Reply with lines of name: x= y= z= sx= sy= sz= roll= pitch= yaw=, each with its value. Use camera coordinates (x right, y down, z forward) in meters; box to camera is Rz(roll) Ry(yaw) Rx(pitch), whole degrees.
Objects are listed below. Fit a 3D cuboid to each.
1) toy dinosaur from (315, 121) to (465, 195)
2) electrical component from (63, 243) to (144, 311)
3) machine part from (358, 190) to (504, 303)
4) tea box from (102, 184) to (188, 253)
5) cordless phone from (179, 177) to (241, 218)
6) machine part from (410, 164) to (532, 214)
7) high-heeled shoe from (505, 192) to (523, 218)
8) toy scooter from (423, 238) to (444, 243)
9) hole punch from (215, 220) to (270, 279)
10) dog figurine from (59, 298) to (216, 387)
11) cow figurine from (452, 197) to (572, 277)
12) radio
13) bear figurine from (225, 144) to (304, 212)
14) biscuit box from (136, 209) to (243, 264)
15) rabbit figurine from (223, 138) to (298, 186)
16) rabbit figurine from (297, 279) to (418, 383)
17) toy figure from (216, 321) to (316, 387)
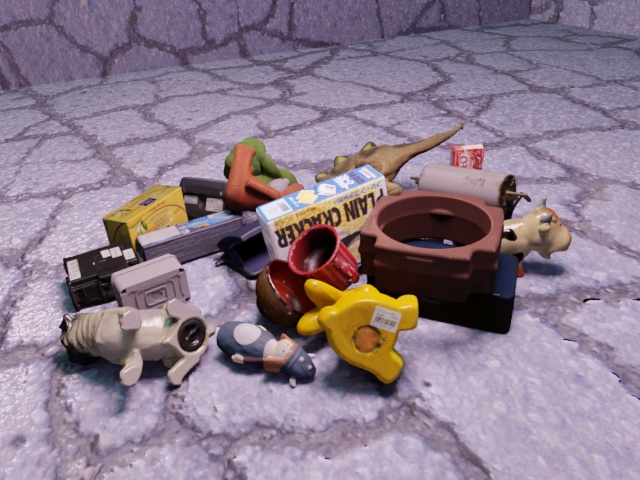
toy dinosaur: x=0.111 y=-0.154 z=1.183 sx=0.472 sy=0.104 sz=0.199 roll=-19 pitch=26 yaw=6
electrical component: x=-0.387 y=0.061 z=0.973 sx=0.134 sy=0.058 sz=0.115 roll=-16 pitch=34 yaw=-20
machine part: x=0.173 y=0.004 z=0.826 sx=0.201 sy=0.087 sz=0.201 roll=8 pitch=33 yaw=19
tea box: x=-0.351 y=-0.037 z=1.098 sx=0.068 sy=0.098 sz=0.170 roll=9 pitch=34 yaw=22
cordless phone: x=-0.219 y=-0.103 z=1.229 sx=0.147 sy=0.088 sz=0.184 roll=8 pitch=13 yaw=21
machine part: x=0.277 y=-0.099 z=1.020 sx=0.244 sy=0.079 sz=0.079 roll=17 pitch=36 yaw=41
high-heeled shoe: x=0.311 y=-0.057 z=1.107 sx=0.145 sy=0.086 sz=0.249 roll=-46 pitch=22 yaw=-8
toy scooter: x=0.184 y=-0.029 z=1.039 sx=0.135 sy=0.075 sz=0.184 roll=12 pitch=30 yaw=25
hole punch: x=-0.126 y=0.001 z=1.017 sx=0.142 sy=0.092 sz=0.116 roll=-31 pitch=36 yaw=-33
dog figurine: x=-0.273 y=0.138 z=0.801 sx=0.191 sy=0.121 sz=0.172 roll=2 pitch=-9 yaw=45
cow figurine: x=0.327 y=-0.005 z=0.926 sx=0.195 sy=0.127 sz=0.085 roll=1 pitch=33 yaw=14
radio: x=0.202 y=0.065 z=0.877 sx=0.230 sy=0.073 sz=0.131 roll=11 pitch=32 yaw=22
bear figurine: x=-0.089 y=-0.098 z=1.086 sx=0.196 sy=0.120 sz=0.132 roll=10 pitch=69 yaw=-3
biscuit box: x=-0.250 y=0.000 z=1.056 sx=0.203 sy=0.062 sz=0.059 roll=-19 pitch=32 yaw=-24
rabbit figurine: x=-0.126 y=-0.159 z=1.240 sx=0.170 sy=0.121 sz=0.159 roll=26 pitch=4 yaw=1
rabbit figurine: x=0.050 y=0.117 z=0.777 sx=0.162 sy=0.121 sz=0.173 roll=9 pitch=9 yaw=2
toy figure: x=-0.077 y=0.159 z=0.768 sx=0.155 sy=0.057 sz=0.064 roll=14 pitch=73 yaw=26
